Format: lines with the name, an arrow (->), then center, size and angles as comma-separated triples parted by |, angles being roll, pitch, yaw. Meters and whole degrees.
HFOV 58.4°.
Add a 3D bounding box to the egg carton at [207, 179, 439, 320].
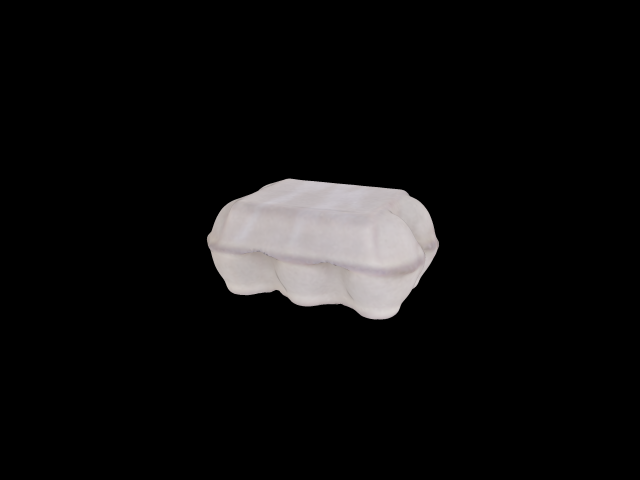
egg carton -> 0.004, 0.001, 0.400 | 0.150, 0.069, 0.107 | 7, 19, 21
